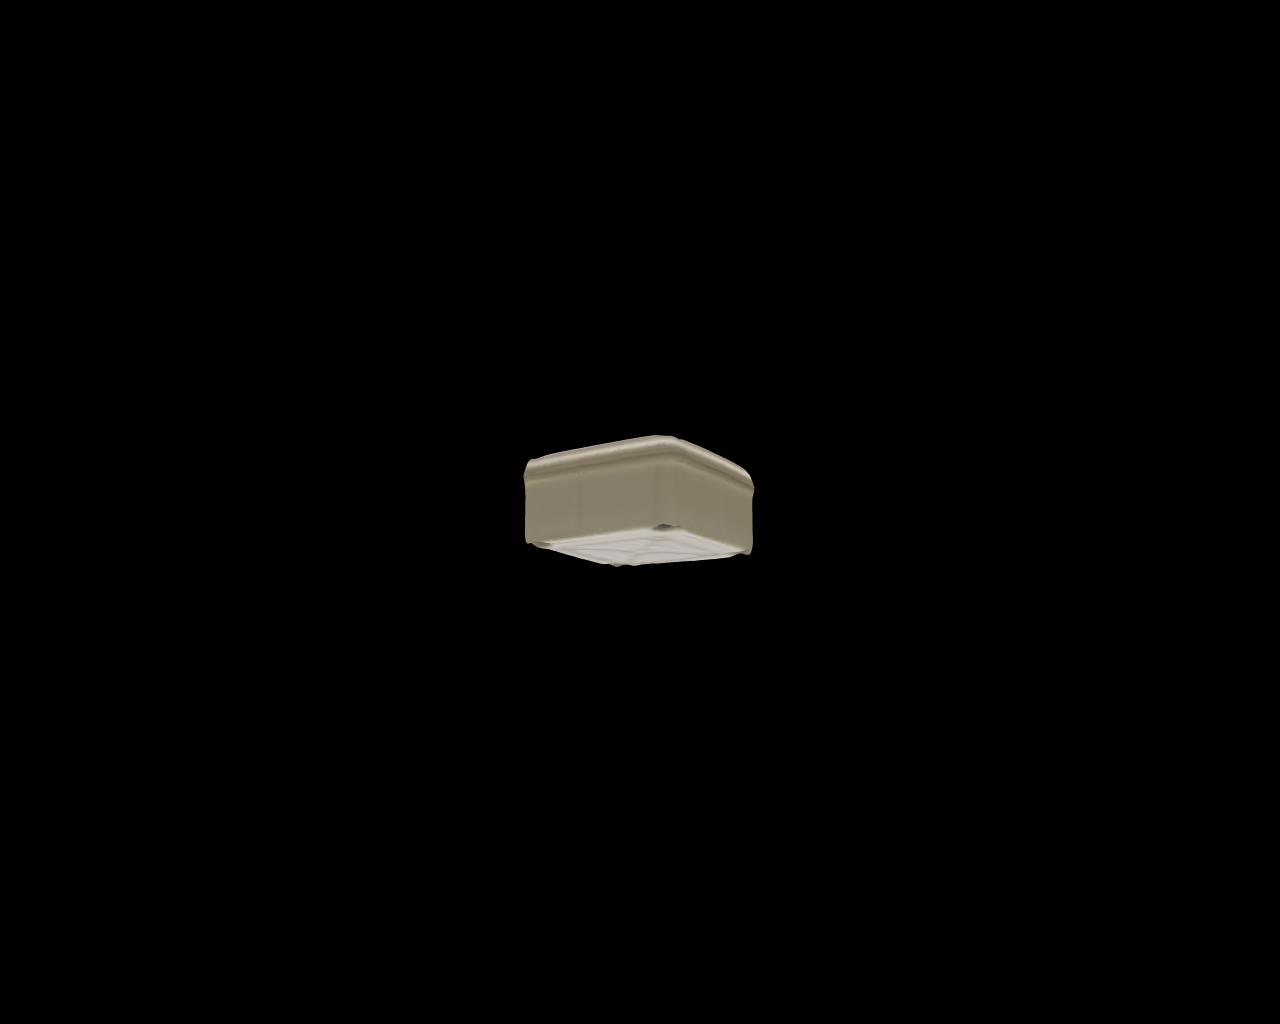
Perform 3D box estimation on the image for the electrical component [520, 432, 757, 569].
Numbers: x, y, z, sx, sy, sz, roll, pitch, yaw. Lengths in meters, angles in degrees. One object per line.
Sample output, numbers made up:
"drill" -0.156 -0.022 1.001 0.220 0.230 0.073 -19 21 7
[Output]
"electrical component" 0.001 -0.003 0.650 0.108 0.056 0.109 -7 -14 30
